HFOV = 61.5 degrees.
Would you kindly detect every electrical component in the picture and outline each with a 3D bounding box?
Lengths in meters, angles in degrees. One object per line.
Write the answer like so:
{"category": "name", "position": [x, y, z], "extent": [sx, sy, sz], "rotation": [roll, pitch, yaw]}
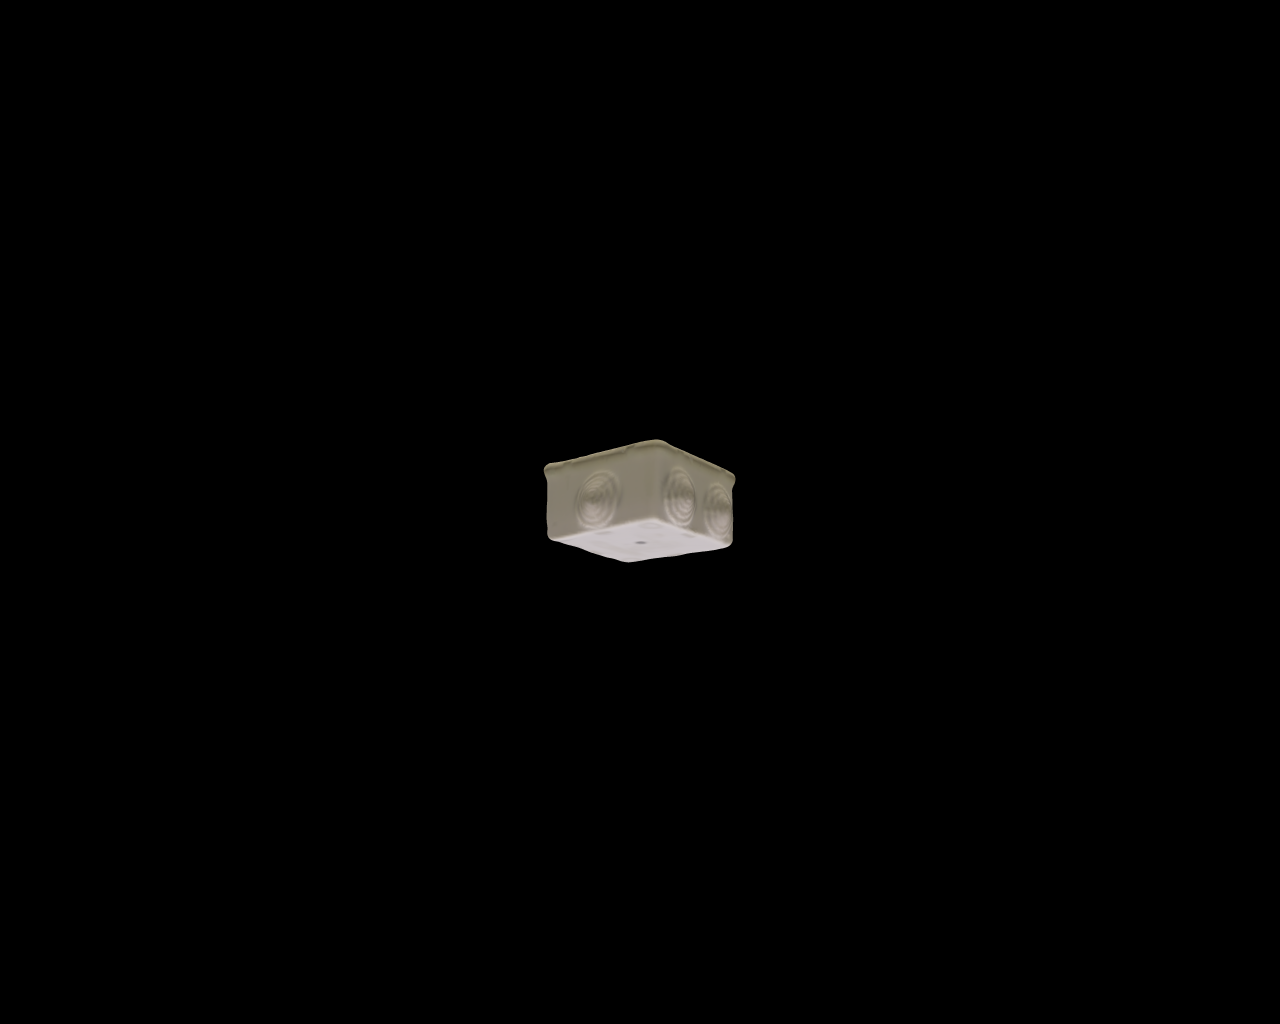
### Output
{"category": "electrical component", "position": [0.001, -0.003, 0.650], "extent": [0.099, 0.048, 0.100], "rotation": [-11, -19, 34]}
